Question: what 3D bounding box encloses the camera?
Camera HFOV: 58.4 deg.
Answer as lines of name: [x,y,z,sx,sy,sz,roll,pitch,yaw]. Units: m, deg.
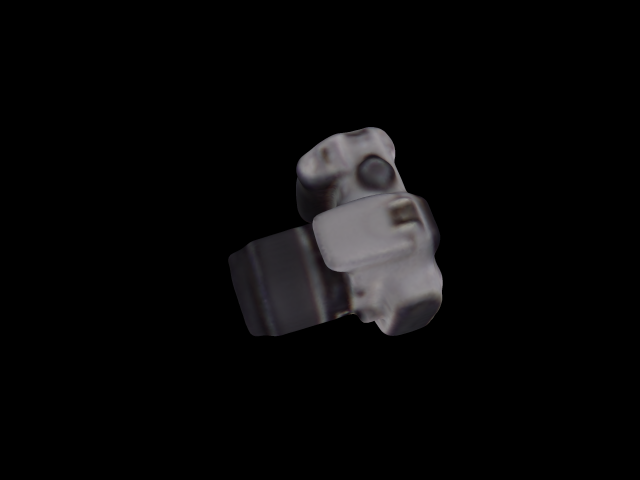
camera: [0.004,0.001,0.400,0.137,0.101,0.143,-17,68,-7]
